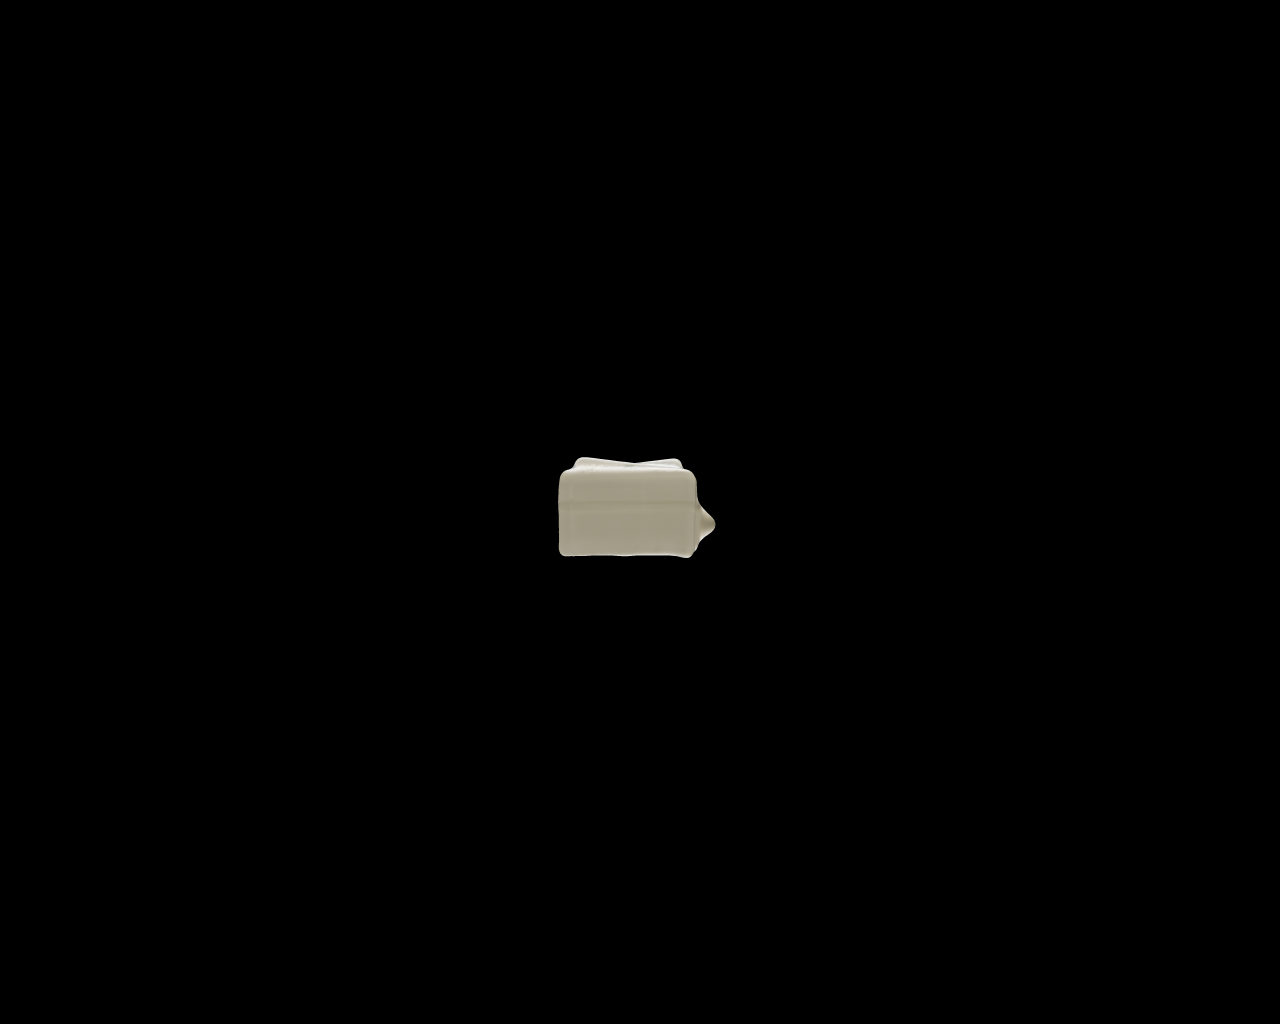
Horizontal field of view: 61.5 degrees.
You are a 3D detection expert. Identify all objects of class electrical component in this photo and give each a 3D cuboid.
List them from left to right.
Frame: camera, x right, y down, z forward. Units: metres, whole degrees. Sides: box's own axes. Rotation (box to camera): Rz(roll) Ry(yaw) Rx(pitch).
[{"bbox_3d":[0.001,-0.003,0.650,0.096,0.061,0.062,0,0,4],"label":"electrical component"}]
